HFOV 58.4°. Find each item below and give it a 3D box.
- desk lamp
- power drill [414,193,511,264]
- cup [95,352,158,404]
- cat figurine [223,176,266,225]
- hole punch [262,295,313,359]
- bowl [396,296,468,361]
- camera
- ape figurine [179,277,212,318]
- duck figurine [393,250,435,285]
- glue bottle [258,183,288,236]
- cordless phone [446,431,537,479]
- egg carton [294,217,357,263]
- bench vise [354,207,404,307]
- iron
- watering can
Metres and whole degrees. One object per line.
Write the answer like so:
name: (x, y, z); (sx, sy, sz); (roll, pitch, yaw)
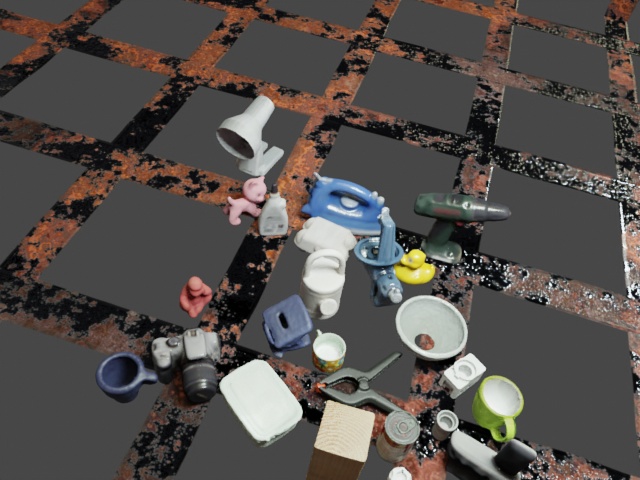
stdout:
desk lamp: (-0.190, -0.284, 1.601); (0.117, 0.213, 0.203); (25, 50, 13)
power drill: (0.345, -0.036, 1.468); (0.229, 0.208, 0.075); (15, 48, 5)
cup: (-0.380, 0.287, 1.149); (0.118, 0.095, 0.091); (7, 48, -3)
cat figurine: (-0.193, -0.115, 1.516); (0.128, 0.118, 0.067); (-25, 57, -27)
hole punch: (-0.075, 0.191, 1.282); (0.101, 0.091, 0.108); (-14, 52, -19)
bowl: (0.249, 0.215, 1.321); (0.167, 0.075, 0.167); (4, 48, -5)
camera: (-0.271, 0.261, 1.184); (0.143, 0.101, 0.136); (-8, 51, -15)
ape figurine: (-0.286, 0.121, 1.311); (0.078, 0.092, 0.076); (-12, 52, -18)
duck figurine: (0.243, 0.062, 1.448); (0.104, 0.086, 0.077); (8, 48, -1)
glue bottle: (-0.117, -0.080, 1.459); (0.078, 0.173, 0.037); (-1, 49, -9)
cordless phone: (0.326, 0.404, 1.093); (0.147, 0.185, 0.094); (27, 50, 15)
egg carton: (0.014, 0.005, 1.474); (0.150, 0.069, 0.107); (24, 50, 12)
bench vise: (0.164, 0.041, 1.364); (0.122, 0.220, 0.207); (-22, 55, -25)
iron: (0.086, -0.101, 1.530); (0.258, 0.141, 0.119); (14, 48, 4)
watering can: (0.010, 0.096, 1.310); (0.101, 0.194, 0.172); (-19, 54, -23)
